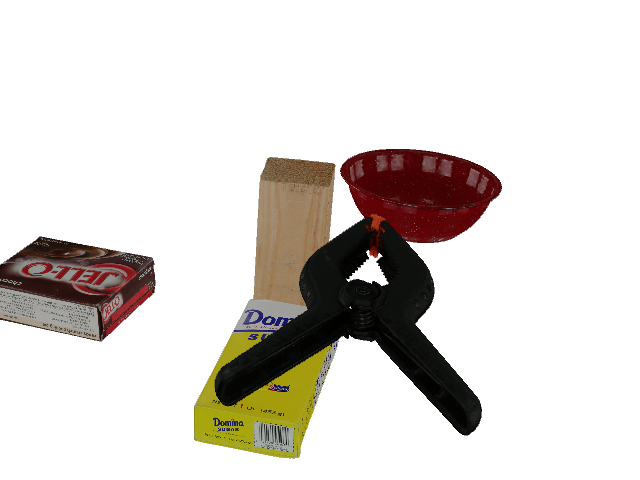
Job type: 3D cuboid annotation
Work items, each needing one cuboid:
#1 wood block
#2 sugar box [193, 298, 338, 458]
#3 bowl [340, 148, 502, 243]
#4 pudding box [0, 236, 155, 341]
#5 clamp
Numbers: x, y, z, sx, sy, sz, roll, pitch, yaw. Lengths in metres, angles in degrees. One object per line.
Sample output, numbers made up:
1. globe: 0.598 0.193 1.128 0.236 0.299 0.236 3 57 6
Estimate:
1. wood block: -0.036 0.006 1.383 0.090 0.206 0.090 6 24 2
2. sugar box: -0.044 0.118 0.959 0.093 0.048 0.176 9 32 8
3. bowl: 0.098 -0.040 1.073 0.162 0.055 0.162 4 24 -2
4. pudding box: -0.204 0.038 0.868 0.114 0.039 0.090 8 25 18
5. clamp: 0.037 0.052 0.723 0.165 0.036 0.209 11 35 11
